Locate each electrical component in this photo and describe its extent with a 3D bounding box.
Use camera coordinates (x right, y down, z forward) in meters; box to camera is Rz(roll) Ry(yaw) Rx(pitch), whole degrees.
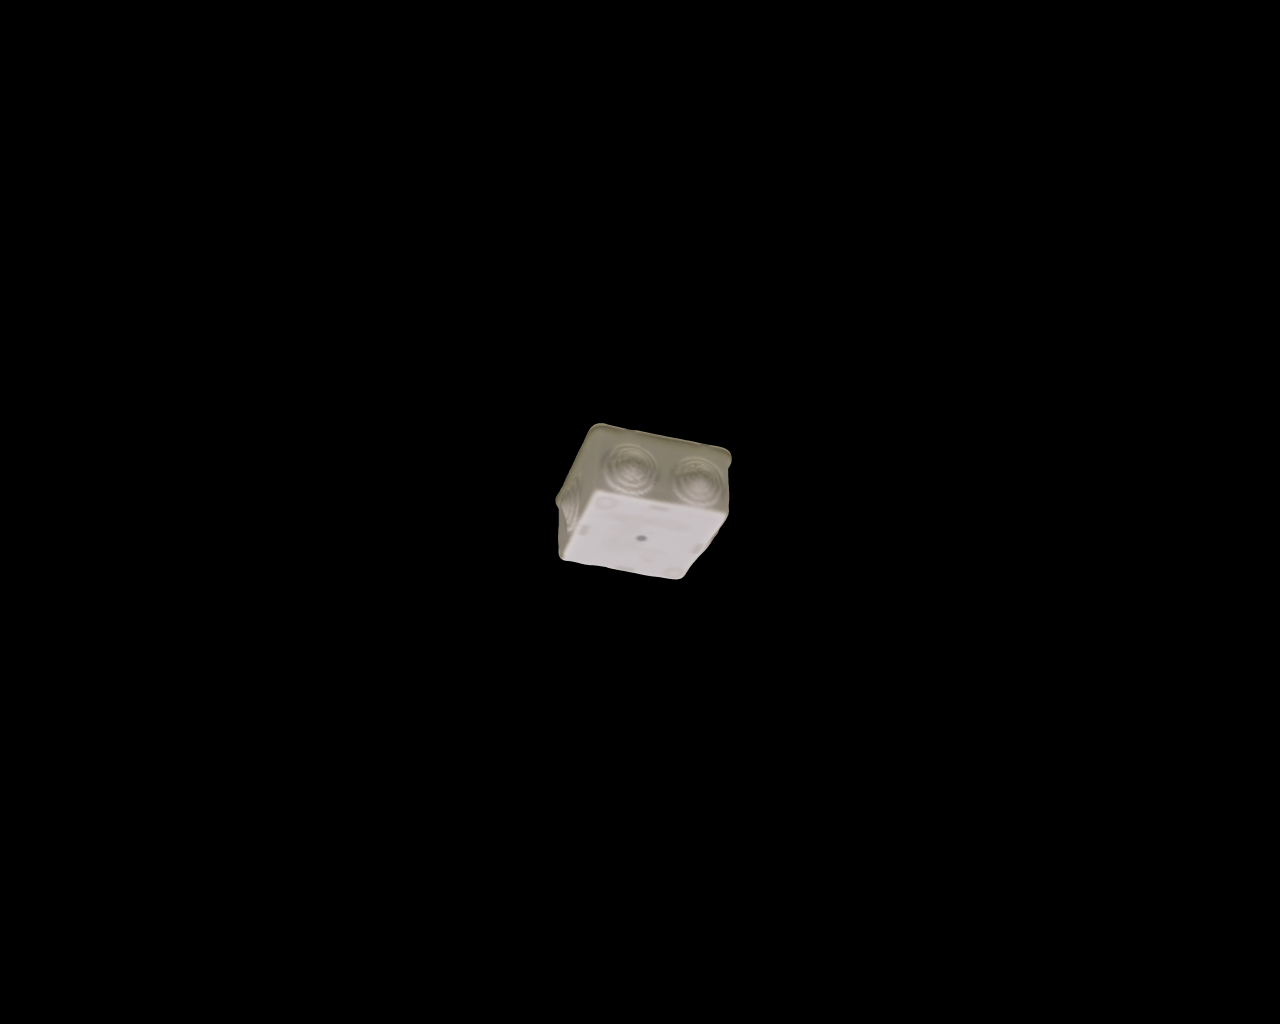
[{"bbox_3d":[0.001,-0.003,0.650,0.100,0.048,0.099,11,-35,-16],"label":"electrical component"}]
